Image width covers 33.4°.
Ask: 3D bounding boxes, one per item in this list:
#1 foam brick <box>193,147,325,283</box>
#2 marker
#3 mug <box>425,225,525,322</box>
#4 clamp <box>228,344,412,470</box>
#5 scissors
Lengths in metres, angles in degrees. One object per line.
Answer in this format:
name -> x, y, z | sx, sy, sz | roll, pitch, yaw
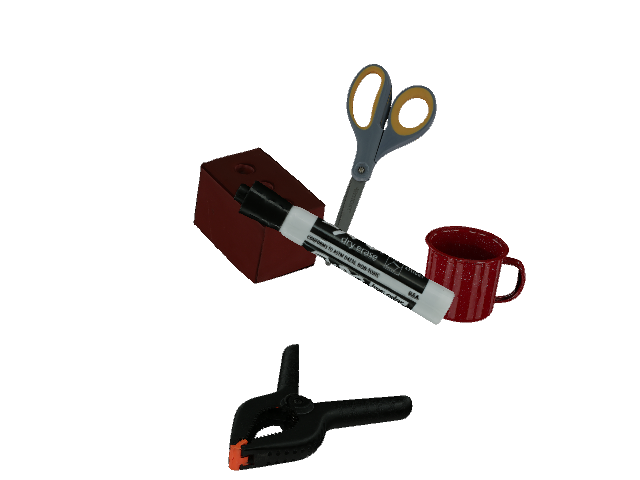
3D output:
foam brick -> -0.043, -0.017, 0.726 | 0.052, 0.051, 0.078 | -19, 47, -37
marker -> 0.011, 0.005, 0.537 | 0.121, 0.020, 0.020 | 29, 0, 0
mug -> 0.171, 0.041, 1.201 | 0.117, 0.081, 0.093 | 6, 25, 1
clamp -> -0.013, 0.180, 1.092 | 0.165, 0.036, 0.209 | 17, 28, 25
scissors -> 0.059, -0.072, 1.021 | 0.096, 0.202, 0.016 | 3, -12, 7
